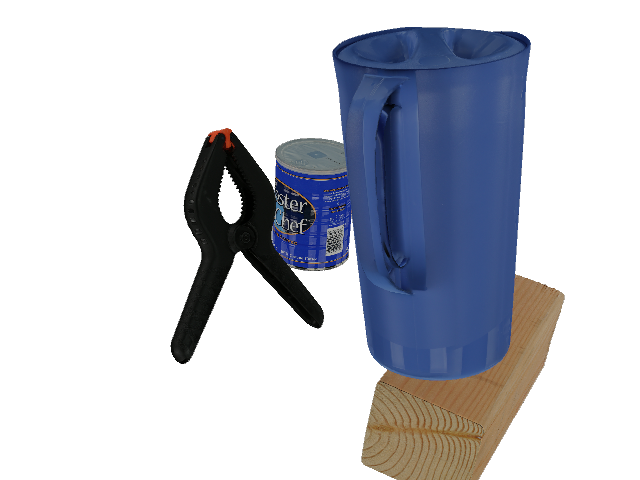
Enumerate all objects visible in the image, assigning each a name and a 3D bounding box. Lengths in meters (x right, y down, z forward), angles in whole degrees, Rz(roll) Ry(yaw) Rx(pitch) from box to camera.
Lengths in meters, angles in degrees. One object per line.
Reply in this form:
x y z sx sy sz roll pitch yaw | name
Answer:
-0.070 0.002 0.993 0.164 0.210 0.036 -3 0 -37 | clamp
0.123 0.111 0.892 0.091 0.090 0.205 22 35 20 | wood block
0.076 -0.023 0.756 0.149 0.243 0.145 -10 23 -13 | pitcher
-0.009 -0.047 1.357 0.103 0.140 0.103 3 27 -2 | coffee can
